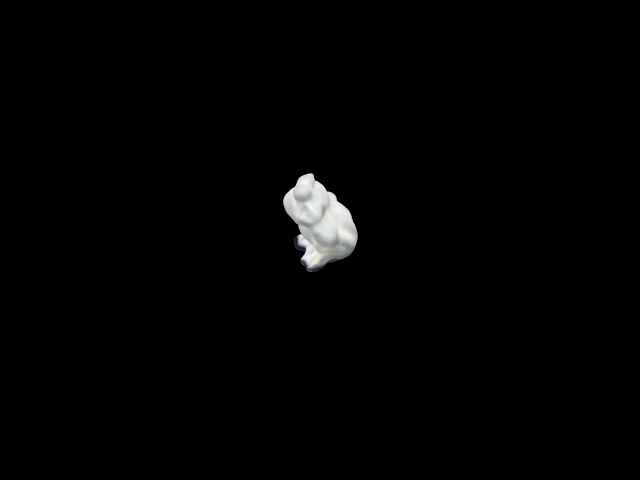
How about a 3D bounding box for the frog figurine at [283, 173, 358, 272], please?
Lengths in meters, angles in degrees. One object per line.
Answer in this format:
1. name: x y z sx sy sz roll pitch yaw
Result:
1. frog figurine: 0.003 -0.043 0.850 0.123 0.156 0.140 3 33 5
